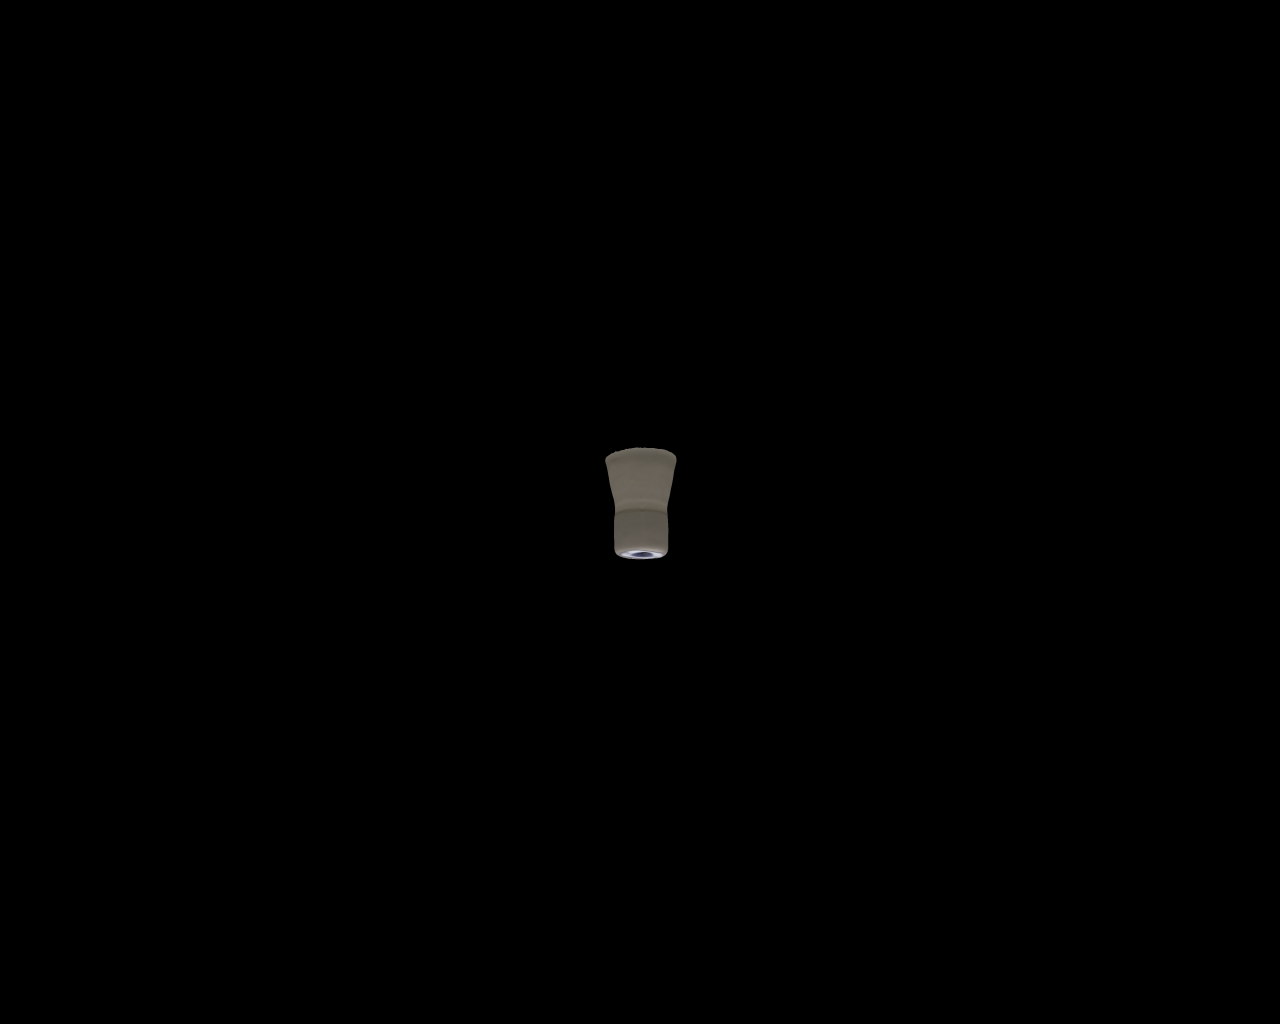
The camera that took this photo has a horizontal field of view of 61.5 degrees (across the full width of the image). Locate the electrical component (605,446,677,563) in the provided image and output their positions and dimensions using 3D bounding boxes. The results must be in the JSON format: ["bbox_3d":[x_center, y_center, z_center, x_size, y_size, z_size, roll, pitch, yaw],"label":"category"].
[{"bbox_3d":[0.001,-0.003,0.650,0.044,0.065,0.044,0,-14,0],"label":"electrical component"}]
